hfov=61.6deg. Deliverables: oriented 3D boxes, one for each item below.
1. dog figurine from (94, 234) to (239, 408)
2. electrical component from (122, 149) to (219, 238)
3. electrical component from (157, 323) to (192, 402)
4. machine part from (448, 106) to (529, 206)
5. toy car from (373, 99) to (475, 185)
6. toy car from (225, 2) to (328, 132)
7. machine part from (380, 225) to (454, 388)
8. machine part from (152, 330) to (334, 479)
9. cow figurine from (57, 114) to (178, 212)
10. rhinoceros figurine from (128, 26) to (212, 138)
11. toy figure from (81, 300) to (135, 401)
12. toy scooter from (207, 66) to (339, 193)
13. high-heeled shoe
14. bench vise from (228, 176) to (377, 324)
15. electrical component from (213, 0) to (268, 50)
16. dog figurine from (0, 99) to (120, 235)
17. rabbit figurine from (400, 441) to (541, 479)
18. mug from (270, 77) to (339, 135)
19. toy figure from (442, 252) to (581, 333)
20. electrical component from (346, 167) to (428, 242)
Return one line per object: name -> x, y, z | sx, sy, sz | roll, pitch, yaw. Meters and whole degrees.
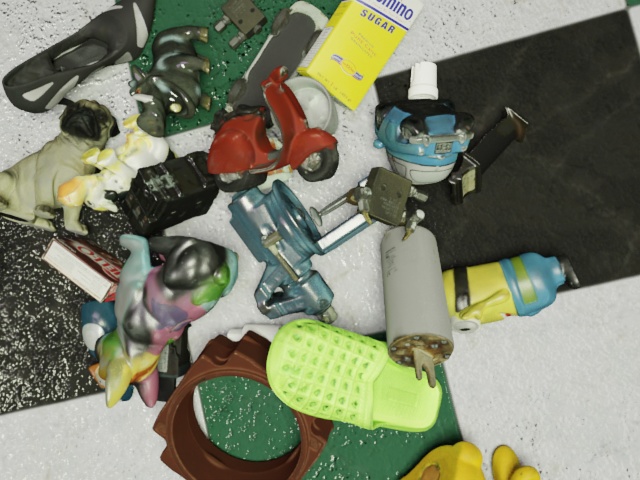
dog figurine -> -0.205, 0.109, 0.695 | 0.192, 0.108, 0.219 | 2, 78, 27
electrical component -> -0.202, -0.058, 0.737 | 0.115, 0.134, 0.058 | -25, 79, -37
electrical component -> -0.230, 0.176, 0.774 | 0.075, 0.047, 0.119 | 6, 87, 8
machine part -> 0.220, -0.111, 0.716 | 0.139, 0.084, 0.039 | -48, 57, -5
toy car -> 0.134, -0.124, 0.697 | 0.109, 0.162, 0.102 | -7, 117, -10
toy car -> -0.060, -0.242, 0.765 | 0.073, 0.056, 0.201 | 33, 94, 1
machine part -> 0.116, 0.065, 0.664 | 0.079, 0.079, 0.243 | -5, 48, 8
machine part -> -0.100, 0.241, 0.711 | 0.201, 0.087, 0.201 | 36, 105, 0
cow figurine -> -0.281, -0.091, 0.756 | 0.068, 0.098, 0.167 | 24, 64, 42
rhinoceros figurine -> -0.203, -0.221, 0.733 | 0.112, 0.073, 0.190 | 5, 56, -9
toy figure -> -0.309, 0.163, 0.783 | 0.064, 0.058, 0.154 | -17, 86, 45
toy scooter -> -0.068, -0.131, 0.649 | 0.184, 0.075, 0.135 | -4, 110, 28
high-heeled shoe -> -0.338, -0.280, 0.758 | 0.086, 0.145, 0.248 | 37, 95, 7
bench vise -> 0.000, -0.003, 0.717 | 0.241, 0.129, 0.223 | -34, 87, 9
electrical component -> -0.110, -0.329, 0.791 | 0.094, 0.021, 0.063 | -43, 83, 3
dog figurine -> -0.400, -0.117, 0.795 | 0.172, 0.121, 0.190 | 9, 75, 5
rabbit figurine -> 0.208, 0.340, 0.690 | 0.173, 0.122, 0.162 | 41, 84, -7
mug -> -0.006, -0.158, 0.725 | 0.081, 0.107, 0.109 | -29, 88, 14
toy figure -> 0.235, 0.062, 0.697 | 0.180, 0.082, 0.089 | -23, 50, 14
electrical component -> 0.085, -0.046, 0.661 | 0.102, 0.045, 0.078 | 27, 84, -21
